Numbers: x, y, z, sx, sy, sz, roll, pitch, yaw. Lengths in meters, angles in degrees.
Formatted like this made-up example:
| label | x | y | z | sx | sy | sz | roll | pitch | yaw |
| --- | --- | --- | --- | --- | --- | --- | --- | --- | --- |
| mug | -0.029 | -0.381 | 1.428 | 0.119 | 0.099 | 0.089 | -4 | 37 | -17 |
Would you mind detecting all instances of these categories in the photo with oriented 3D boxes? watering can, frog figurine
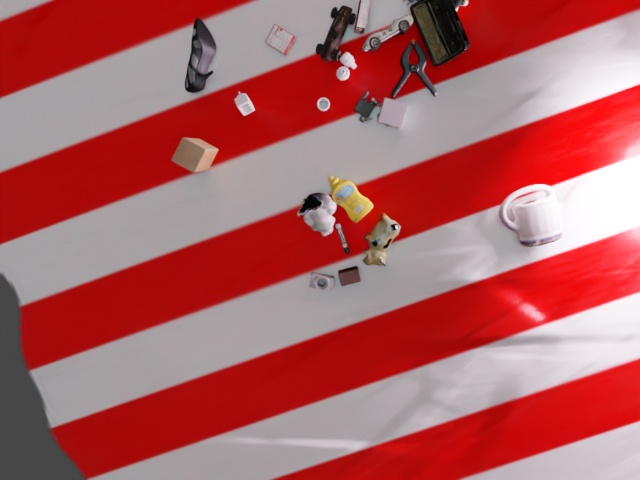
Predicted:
| label | x | y | z | sx | sy | sz | roll | pitch | yaw |
| --- | --- | --- | --- | --- | --- | --- | --- | --- | --- |
| watering can | 0.829 | -0.098 | 1.870 | 0.347 | 0.223 | 0.105 | -14 | 8 | 3 |
| frog figurine | 0.006 | -0.095 | 1.896 | 0.136 | 0.125 | 0.157 | -36 | -48 | 16 |
